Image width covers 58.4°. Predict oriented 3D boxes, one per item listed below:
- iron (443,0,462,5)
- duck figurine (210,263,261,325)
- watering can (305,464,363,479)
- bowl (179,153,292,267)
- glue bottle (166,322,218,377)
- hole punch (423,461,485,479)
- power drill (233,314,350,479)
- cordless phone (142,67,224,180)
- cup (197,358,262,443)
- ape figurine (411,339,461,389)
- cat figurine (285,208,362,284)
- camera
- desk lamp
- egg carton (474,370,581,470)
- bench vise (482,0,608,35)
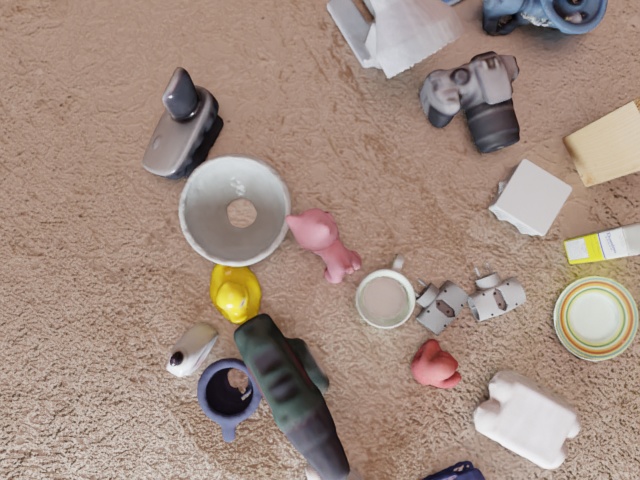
[{"bbox_3d":[0.253,-0.477,0.863,0.118,0.141,0.258,34,87,1],"label":"iron"},{"bbox_3d":[-0.130,0.077,0.854,0.077,0.086,0.104,-18,87,-2],"label":"duck figurine"},{"bbox_3d":[0.029,0.392,0.784,0.173,0.194,0.101,40,87,2],"label":"watering can"},{"bbox_3d":[-0.123,-0.043,0.866,0.167,0.074,0.167,0,87,-1],"label":"bowl"},{"bbox_3d":[-0.186,0.159,0.805,0.037,0.173,0.078,28,87,1],"label":"glue bottle"},{"bbox_3d":[0.202,0.393,0.838,0.108,0.091,0.101,-24,87,-2],"label":"hole punch"},{"bbox_3d":[-0.033,0.204,0.787,0.075,0.208,0.229,-34,88,-2],"label":"power drill"},{"bbox_3d":[-0.211,-0.166,0.817,0.094,0.185,0.148,22,87,1],"label":"cordless phone"},{"bbox_3d":[-0.126,0.227,0.841,0.091,0.095,0.118,-1,87,-1],"label":"cup"},{"bbox_3d":[0.176,0.187,0.849,0.076,0.092,0.078,-14,87,-1],"label":"ape figurine"},{"bbox_3d":[0.008,0.003,0.844,0.067,0.117,0.128,-40,88,-3],"label":"cat figurine"},{"bbox_3d":[0.241,-0.202,0.867,0.143,0.101,0.137,-17,87,-2],"label":"camera"},{"bbox_3d":[0.098,-0.319,0.816,0.118,0.213,0.203,-33,87,-2],"label":"desk lamp"},{"bbox_3d":[0.310,0.267,0.857,0.150,0.069,0.107,28,87,1],"label":"egg carton"},{"bbox_3d":[0.334,-0.354,0.818,0.207,0.219,0.121,-14,87,-1],"label":"bench vise"}]
